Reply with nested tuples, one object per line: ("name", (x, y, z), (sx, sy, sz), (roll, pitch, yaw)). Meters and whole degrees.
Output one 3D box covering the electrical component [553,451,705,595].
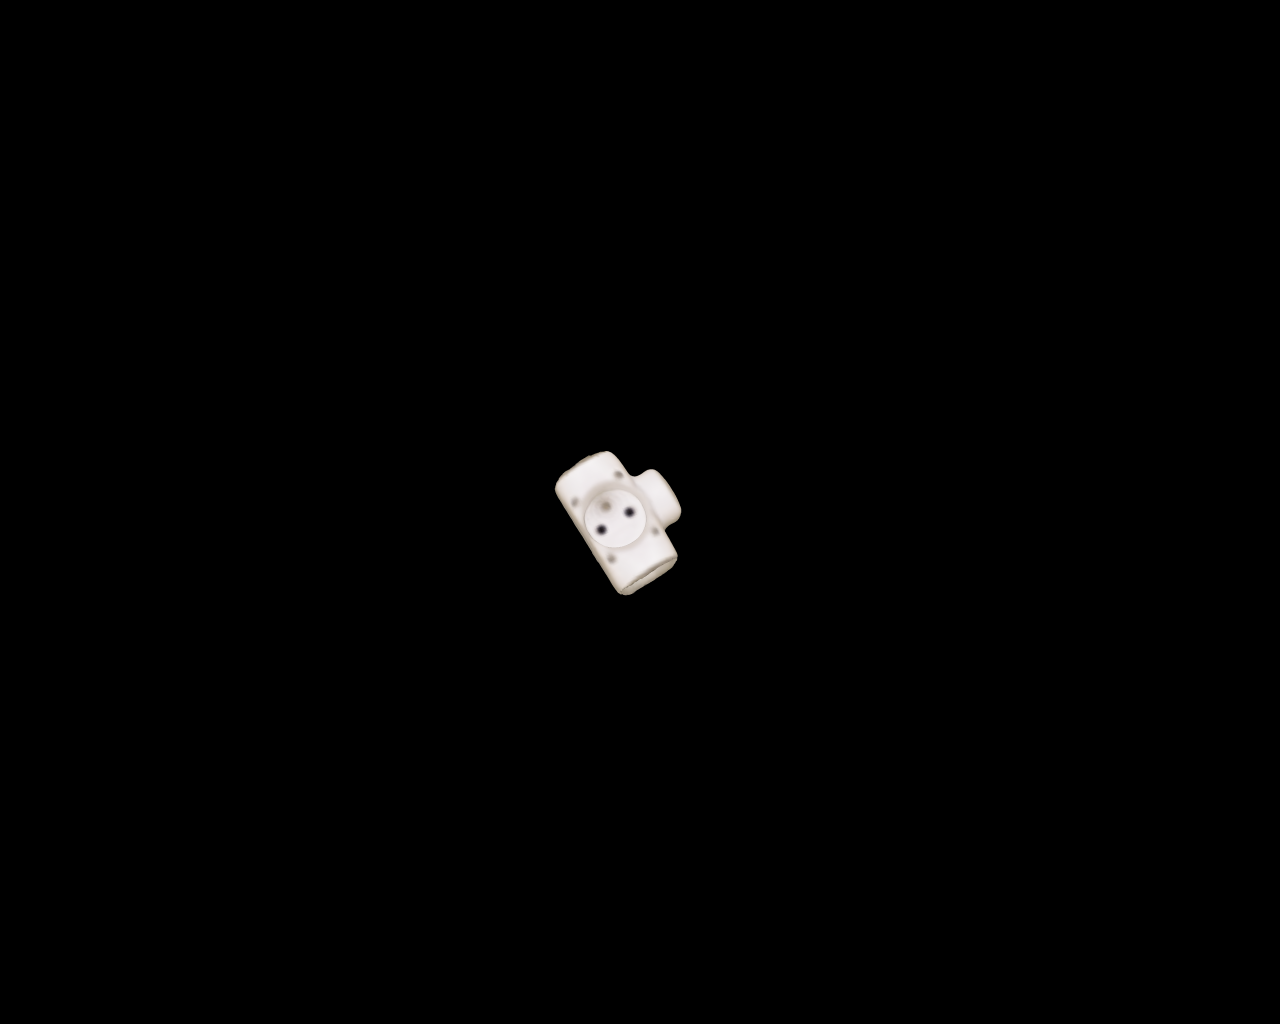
("electrical component", (0.001, -0.003, 0.650), (0.079, 0.077, 0.044), (-31, -11, -7))
